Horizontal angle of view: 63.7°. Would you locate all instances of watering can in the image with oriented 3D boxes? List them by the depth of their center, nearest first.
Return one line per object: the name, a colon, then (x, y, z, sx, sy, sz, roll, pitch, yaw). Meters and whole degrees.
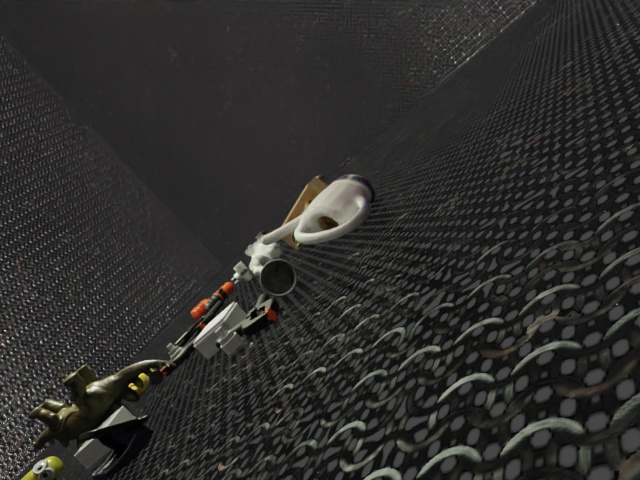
watering can: (0.004, -0.066, 1.314, 0.346, 0.102, 0.228, -6, 34, 46)

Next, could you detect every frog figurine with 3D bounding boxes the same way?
frog figurine: (-0.193, 0.068, 1.843, 0.137, 0.120, 0.163, -34, 43, 5)
